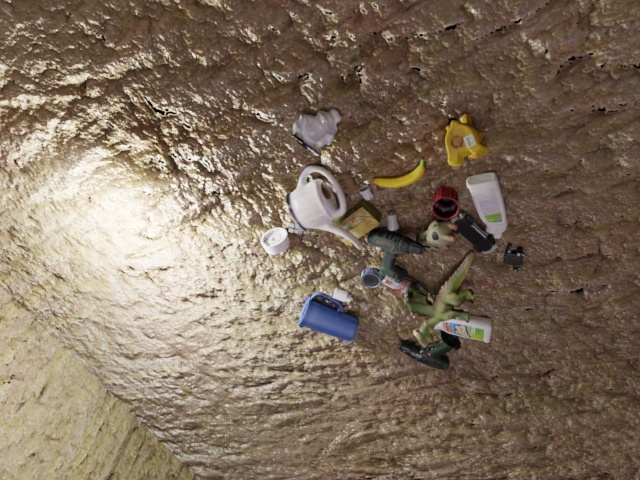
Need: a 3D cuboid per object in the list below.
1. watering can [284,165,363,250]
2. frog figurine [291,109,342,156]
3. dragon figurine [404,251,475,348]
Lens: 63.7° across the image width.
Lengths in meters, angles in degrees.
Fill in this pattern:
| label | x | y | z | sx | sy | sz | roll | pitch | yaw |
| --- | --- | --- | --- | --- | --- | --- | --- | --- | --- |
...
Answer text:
| label | x | y | z | sx | sy | sz | roll | pitch | yaw |
| --- | --- | --- | --- | --- | --- | --- | --- | --- | --- |
| watering can | 0.006 | -0.093 | 1.852 | 0.222 | 0.105 | 0.347 | -23 | 93 | 30 |
| frog figurine | -0.008 | -0.374 | 1.707 | 0.137 | 0.123 | 0.159 | 37 | 90 | -3 |
| dragon figurine | 0.443 | 0.225 | 1.954 | 0.243 | 0.124 | 0.404 | 0 | 110 | -9 |
